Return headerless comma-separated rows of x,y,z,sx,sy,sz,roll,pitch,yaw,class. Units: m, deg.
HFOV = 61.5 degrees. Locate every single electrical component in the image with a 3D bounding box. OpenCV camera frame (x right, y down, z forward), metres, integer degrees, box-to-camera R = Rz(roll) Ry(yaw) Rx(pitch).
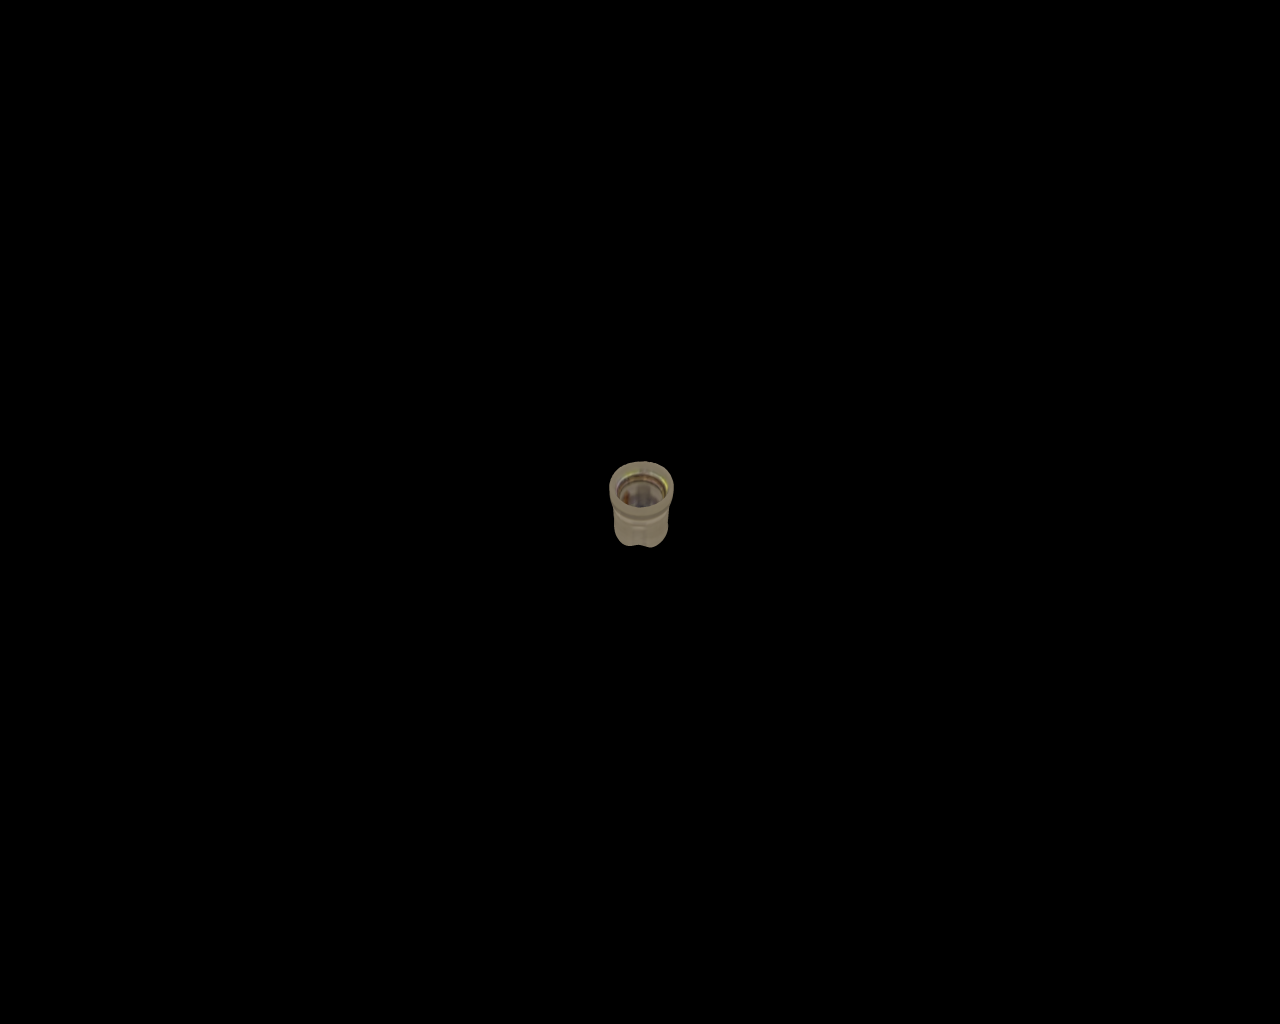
0.001,-0.003,0.650,0.040,0.040,0.046,0,-40,0,electrical component
